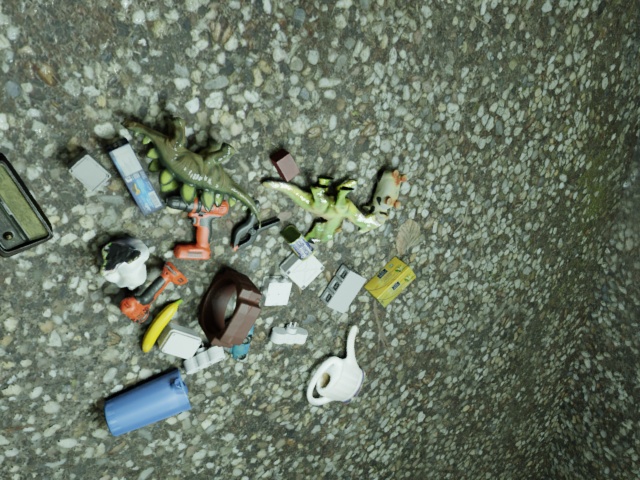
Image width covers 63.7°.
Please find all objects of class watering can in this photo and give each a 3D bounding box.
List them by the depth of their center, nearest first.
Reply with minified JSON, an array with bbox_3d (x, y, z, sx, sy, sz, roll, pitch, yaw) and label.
[{"bbox_3d":[0.092,0.498,1.972,0.221,0.105,0.347,34,93,-38],"label":"watering can"}]

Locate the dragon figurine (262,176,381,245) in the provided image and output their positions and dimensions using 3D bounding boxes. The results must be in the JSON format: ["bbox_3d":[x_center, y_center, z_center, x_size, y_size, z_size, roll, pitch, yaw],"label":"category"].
[{"bbox_3d":[0.005,-0.084,1.668,0.410,0.124,0.238,1,118,-14],"label":"dragon figurine"}]

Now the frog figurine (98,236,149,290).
[{"bbox_3d":[-0.532,0.064,1.425,0.139,0.124,0.157,-46,164,-14],"label":"frog figurine"}]
